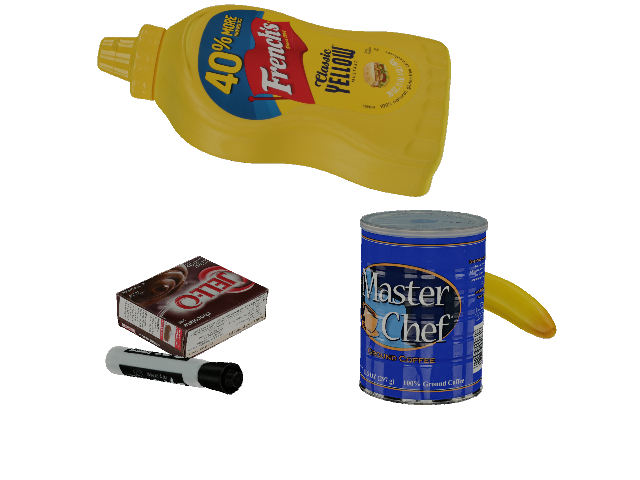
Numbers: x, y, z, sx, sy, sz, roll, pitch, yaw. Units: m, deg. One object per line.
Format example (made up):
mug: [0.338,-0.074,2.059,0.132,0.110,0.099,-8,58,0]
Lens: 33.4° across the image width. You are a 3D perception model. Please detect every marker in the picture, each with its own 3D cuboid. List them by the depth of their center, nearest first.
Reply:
marker: [-0.093,0.081,0.672,0.121,0.020,0.020,2,1,44]

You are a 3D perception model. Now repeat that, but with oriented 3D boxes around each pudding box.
pudding box: [-0.117,0.061,0.984,0.090,0.039,0.113,22,33,32]

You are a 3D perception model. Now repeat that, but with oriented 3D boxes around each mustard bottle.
mustard bottle: [-0.027,-0.085,0.590,0.191,0.096,0.058,10,-32,-3]

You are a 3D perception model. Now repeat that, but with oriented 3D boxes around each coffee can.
coffee can: [0.083,0.051,0.870,0.103,0.140,0.103,0,10,0]

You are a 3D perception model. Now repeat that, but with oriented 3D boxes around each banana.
banana: [0.152,0.057,1.100,0.198,0.037,0.069,11,50,24]
